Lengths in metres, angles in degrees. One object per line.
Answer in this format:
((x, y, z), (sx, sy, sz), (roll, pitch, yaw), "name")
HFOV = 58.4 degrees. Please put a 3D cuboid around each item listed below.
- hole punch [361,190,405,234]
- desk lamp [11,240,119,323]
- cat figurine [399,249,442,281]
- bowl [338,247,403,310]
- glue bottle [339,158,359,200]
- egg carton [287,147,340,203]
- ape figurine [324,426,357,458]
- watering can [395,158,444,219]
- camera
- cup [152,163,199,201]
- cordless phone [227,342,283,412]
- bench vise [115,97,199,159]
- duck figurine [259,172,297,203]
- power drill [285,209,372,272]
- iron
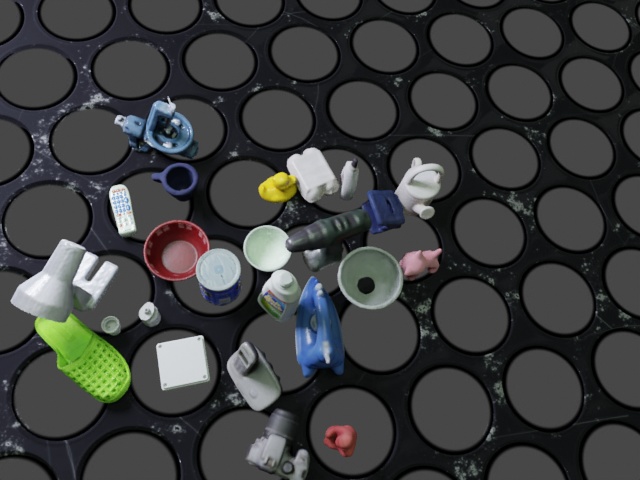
((0.173, -0.083, 1.531), (0.101, 0.091, 0.108), (-15, 72, -13), "hole punch")
((-0.573, 0.096, 1.295), (0.118, 0.213, 0.203), (25, 68, 3), "desk lamp")
((0.258, 0.055, 1.475), (0.128, 0.117, 0.067), (-22, 73, -15), "cat figurine")
((0.123, 0.105, 1.461), (0.167, 0.074, 0.167), (3, 69, -7), "bowl")
((0.080, -0.172, 1.507), (0.037, 0.173, 0.078), (0, 69, -7), "glue bottle")
((-0.021, -0.175, 1.551), (0.107, 0.069, 0.150), (-25, 75, -16), "egg carton")
((0.054, 0.458, 1.308), (0.076, 0.092, 0.077), (-22, 73, -15), "ape figurine")
((0.269, -0.139, 1.510), (0.101, 0.194, 0.172), (-23, 74, -15), "watering can")
((-0.081, 0.459, 1.285), (0.143, 0.101, 0.137), (21, 68, 1), "camera")
((-0.369, -0.140, 1.477), (0.118, 0.095, 0.091), (6, 69, -5), "cup")
((-0.145, 0.302, 1.290), (0.094, 0.185, 0.147), (-34, 77, -18), "cordless phone")
((-0.421, -0.283, 1.457), (0.207, 0.219, 0.121), (-3, 70, -9), "bench vise")
((-0.110, -0.147, 1.519), (0.105, 0.086, 0.077), (-12, 71, -12), "duck figurine")
((0.013, 0.005, 1.412), (0.230, 0.208, 0.075), (-25, 74, -16), "power drill")
((0.000, 0.193, 1.375), (0.119, 0.141, 0.258), (-4, 70, -9), "iron")
